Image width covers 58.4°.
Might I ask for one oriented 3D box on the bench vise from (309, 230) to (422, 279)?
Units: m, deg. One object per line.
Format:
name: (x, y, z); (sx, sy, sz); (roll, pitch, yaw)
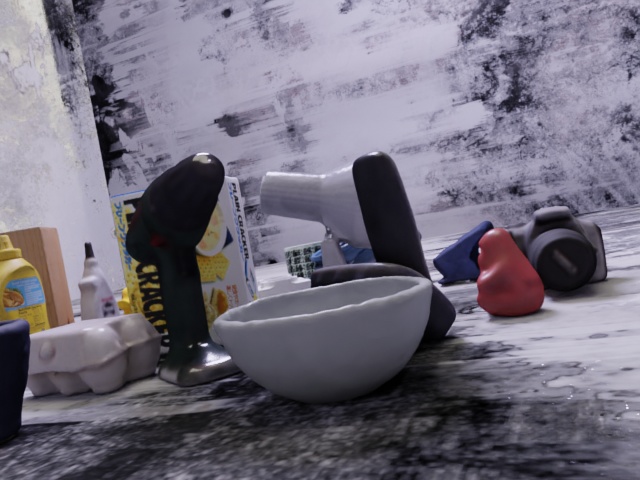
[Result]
bench vise: (0.066, -0.015, 1.006); (0.208, 0.220, 0.121); (-11, 1, -32)

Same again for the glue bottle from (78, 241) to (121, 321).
glue bottle: (-0.358, 0.088, 0.917); (0.037, 0.173, 0.078); (-10, 1, 6)

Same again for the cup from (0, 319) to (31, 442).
cup: (-0.291, 0.122, 0.461); (0.118, 0.095, 0.091); (-11, 1, -40)

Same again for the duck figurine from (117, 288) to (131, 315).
duck figurine: (-0.336, 0.126, 1.056); (0.077, 0.086, 0.105); (-10, 1, 16)

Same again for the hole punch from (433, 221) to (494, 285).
hole punch: (0.237, 0.020, 0.935); (0.100, 0.091, 0.109); (-10, 1, 25)

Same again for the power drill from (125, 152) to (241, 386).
power drill: (-0.135, 0.034, 0.581); (0.076, 0.208, 0.229); (-11, 1, -34)

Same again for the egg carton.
egg carton: (-0.253, 0.125, 0.624); (0.150, 0.069, 0.107); (-10, 1, 27)

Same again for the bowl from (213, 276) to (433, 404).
bowl: (0.008, 0.078, 0.432); (0.167, 0.075, 0.167); (-10, 1, 0)

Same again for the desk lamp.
desk lamp: (0.007, 0.003, 0.764); (0.203, 0.213, 0.118); (-10, 1, 4)

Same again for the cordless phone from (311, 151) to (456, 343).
cordless phone: (0.048, 0.013, 0.566); (0.094, 0.185, 0.147); (-11, 1, -39)

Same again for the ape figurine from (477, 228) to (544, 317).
ape figurine: (0.192, 0.033, 0.603); (0.078, 0.092, 0.076); (-11, 1, -33)

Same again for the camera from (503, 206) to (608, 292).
camera: (0.268, 0.013, 0.687); (0.143, 0.101, 0.137); (-10, 1, 18)
